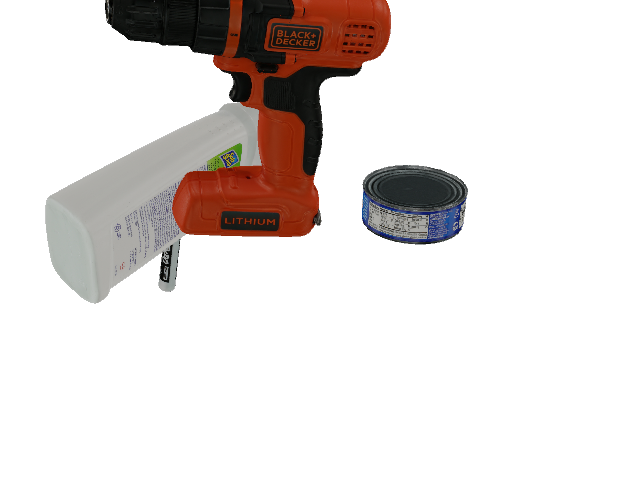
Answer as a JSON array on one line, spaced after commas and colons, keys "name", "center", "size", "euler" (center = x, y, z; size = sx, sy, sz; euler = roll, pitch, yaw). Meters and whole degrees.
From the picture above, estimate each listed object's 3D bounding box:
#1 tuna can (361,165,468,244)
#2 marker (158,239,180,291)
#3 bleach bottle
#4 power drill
[{"name": "tuna can", "center": [0.077, -0.030, 0.876], "size": [0.086, 0.034, 0.086], "euler": [2, 27, -1]}, {"name": "marker", "center": [-0.163, 0.008, 1.168], "size": [0.020, 0.121, 0.020], "euler": [8, 43, -7]}, {"name": "bleach bottle", "center": [-0.120, -0.050, 0.939], "size": [0.068, 0.103, 0.250], "euler": [37, 52, 26]}, {"name": "power drill", "center": [-0.056, -0.090, 0.724], "size": [0.184, 0.188, 0.057], "euler": [2, 39, -13]}]
